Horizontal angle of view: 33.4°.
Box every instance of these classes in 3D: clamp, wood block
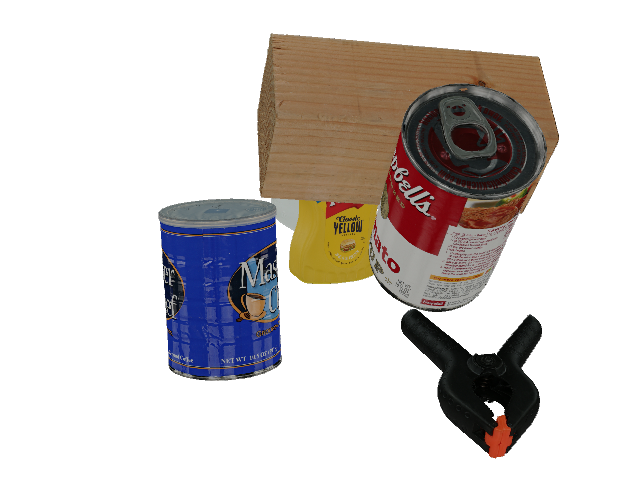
[{"bbox_3d":[0.140,0.107,0.860,0.120,0.039,0.171,-7,34,-7],"label":"clamp"},{"bbox_3d":[0.060,-0.086,0.803,0.206,0.091,0.090,3,-37,-9],"label":"wood block"}]

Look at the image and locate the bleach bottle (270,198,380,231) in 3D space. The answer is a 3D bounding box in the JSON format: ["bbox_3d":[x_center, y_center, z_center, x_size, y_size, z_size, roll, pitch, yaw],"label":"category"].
[{"bbox_3d":[0.059,-0.087,1.331,0.103,0.068,0.250,27,44,34],"label":"bleach bottle"}]

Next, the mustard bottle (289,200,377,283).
[{"bbox_3d":[0.020,-0.054,1.097,0.096,0.192,0.058,-5,20,-25],"label":"mustard bottle"}]

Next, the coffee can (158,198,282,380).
[{"bbox_3d":[-0.087,0.040,0.942,0.103,0.140,0.103,-2,12,0],"label":"coffee can"}]

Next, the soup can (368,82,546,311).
[{"bbox_3d":[0.064,-0.019,0.528,0.068,0.068,0.102,0,-35,-9],"label":"soup can"}]
